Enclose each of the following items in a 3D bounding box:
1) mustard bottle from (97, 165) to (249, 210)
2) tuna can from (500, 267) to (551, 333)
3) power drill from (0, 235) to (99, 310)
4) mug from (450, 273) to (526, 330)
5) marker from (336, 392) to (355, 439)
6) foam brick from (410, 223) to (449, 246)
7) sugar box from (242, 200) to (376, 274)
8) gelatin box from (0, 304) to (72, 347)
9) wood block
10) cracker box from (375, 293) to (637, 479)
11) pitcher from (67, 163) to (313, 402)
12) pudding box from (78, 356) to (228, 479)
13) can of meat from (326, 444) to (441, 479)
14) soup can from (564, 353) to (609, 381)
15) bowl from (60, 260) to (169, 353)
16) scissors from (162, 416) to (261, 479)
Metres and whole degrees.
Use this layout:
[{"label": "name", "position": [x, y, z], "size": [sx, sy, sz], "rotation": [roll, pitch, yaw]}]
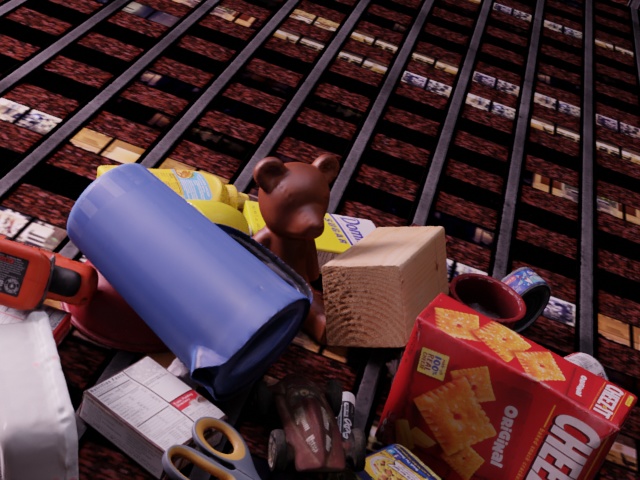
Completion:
[{"label": "mustard bottle", "position": [-0.179, -0.051, 1.334], "size": [0.191, 0.058, 0.096], "rotation": [1, 35, -26]}, {"label": "tuna can", "position": [0.244, 0.078, 1.320], "size": [0.085, 0.086, 0.034], "rotation": [-10, 42, -39]}, {"label": "power drill", "position": [-0.312, 0.022, 1.024], "size": [0.184, 0.057, 0.188], "rotation": [15, -1, -4]}, {"label": "mug", "position": [0.180, 0.103, 1.249], "size": [0.093, 0.082, 0.117], "rotation": [26, 31, 12]}, {"label": "marker", "position": [0.025, 0.198, 1.076], "size": [0.020, 0.020, 0.121], "rotation": [15, 31, -5]}, {"label": "foam brick", "position": [0.118, 0.029, 1.341], "size": [0.051, 0.078, 0.052], "rotation": [28, 32, 11]}, {"label": "sugar box", "position": [-0.009, 0.001, 1.351], "size": [0.176, 0.048, 0.093], "rotation": [6, 32, -17]}, {"label": "gelatin box", "position": [-0.305, 0.089, 1.070], "size": [0.089, 0.030, 0.073], "rotation": [19, 29, 3]}, {"label": "wood block", "position": [0.079, 0.049, 1.211], "size": [0.090, 0.091, 0.205], "rotation": [-1, 11, 20]}, {"label": "cracker box", "position": [0.174, 0.176, 1.048], "size": [0.214, 0.164, 0.072], "rotation": [29, 34, 18]}, {"label": "pitcher", "position": [-0.130, 0.032, 1.072], "size": [0.243, 0.145, 0.149], "rotation": [42, -4, 17]}, {"label": "pudding box", "position": [-0.158, 0.167, 1.013], "size": [0.114, 0.039, 0.089], "rotation": [31, 33, 23]}, {"label": "can of meat", "position": [0.067, 0.242, 0.991], "size": [0.083, 0.057, 0.102], "rotation": [-13, 42, -43]}, {"label": "soup can", "position": [0.271, 0.170, 1.201], "size": [0.102, 0.069, 0.069], "rotation": [-13, 42, -42]}, {"label": "bowl", "position": [-0.199, 0.051, 1.163], "size": [0.162, 0.055, 0.162], "rotation": [14, 31, -8]}, {"label": "scissors", "position": [-0.047, 0.222, 0.967], "size": [0.201, 0.016, 0.096], "rotation": [25, 34, -13]}]
